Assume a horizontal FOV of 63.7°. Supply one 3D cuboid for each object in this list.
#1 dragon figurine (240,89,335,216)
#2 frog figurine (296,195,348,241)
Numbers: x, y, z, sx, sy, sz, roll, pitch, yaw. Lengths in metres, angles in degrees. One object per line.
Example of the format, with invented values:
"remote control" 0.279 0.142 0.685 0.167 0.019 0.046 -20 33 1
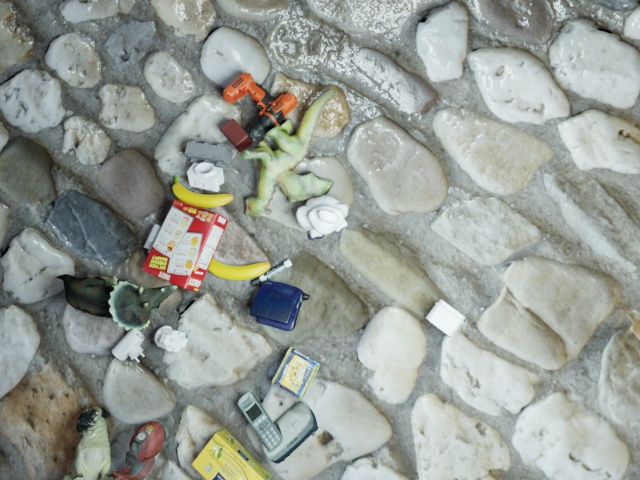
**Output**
"dragon figurine" -0.060 -0.215 1.429 0.410 0.122 0.243 -37 91 0
"frog figurine" 0.004 -0.067 1.331 0.137 0.157 0.124 -1 76 8
